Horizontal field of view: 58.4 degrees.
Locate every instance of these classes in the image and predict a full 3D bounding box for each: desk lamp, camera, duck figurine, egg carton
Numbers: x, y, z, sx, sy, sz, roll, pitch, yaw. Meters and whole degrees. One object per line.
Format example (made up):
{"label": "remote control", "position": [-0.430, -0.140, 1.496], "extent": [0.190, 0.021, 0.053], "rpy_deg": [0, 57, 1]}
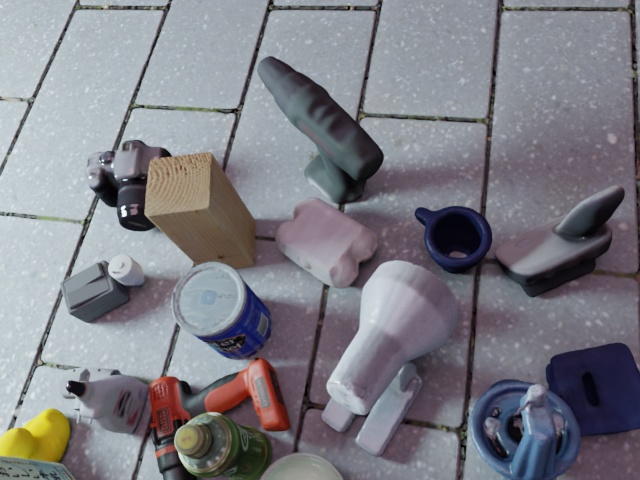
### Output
{"label": "desk lamp", "position": [0.080, 0.151, 0.711], "extent": [0.117, 0.214, 0.203], "rpy_deg": [27, 73, 21]}
{"label": "camera", "position": [-0.320, -0.088, 0.958], "extent": [0.143, 0.101, 0.137], "rpy_deg": [-8, 65, 7]}
{"label": "duck figurine", "position": [-0.414, 0.287, 0.813], "extent": [0.077, 0.086, 0.105], "rpy_deg": [24, 72, 20]}
{"label": "egg carton", "position": [0.008, 0.003, 0.872], "extent": [0.150, 0.069, 0.107], "rpy_deg": [32, 75, 22]}

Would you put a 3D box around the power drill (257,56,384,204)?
{"label": "power drill", "position": [0.004, -0.151, 0.865], "extent": [0.076, 0.209, 0.229], "rpy_deg": [-43, 65, -10]}

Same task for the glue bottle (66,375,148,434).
{"label": "glue bottle", "position": [-0.292, 0.214, 0.774], "extent": [0.037, 0.173, 0.078], "rpy_deg": [4, 67, 13]}

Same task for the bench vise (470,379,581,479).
{"label": "bench vise", "position": [0.246, 0.244, 0.633], "extent": [0.121, 0.220, 0.207], "rpy_deg": [-22, 64, 1]}

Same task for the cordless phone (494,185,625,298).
{"label": "cordless phone", "position": [0.315, -0.009, 0.755], "extent": [0.147, 0.185, 0.094], "rpy_deg": [-28, 64, -3]}

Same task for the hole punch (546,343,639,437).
{"label": "hole punch", "position": [0.341, 0.191, 0.711], "extent": [0.101, 0.091, 0.108], "rpy_deg": [-9, 65, 7]}

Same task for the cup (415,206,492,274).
{"label": "cup", "position": [0.185, 0.004, 0.824], "extent": [0.117, 0.095, 0.092], "rpy_deg": [36, 77, 23]}
